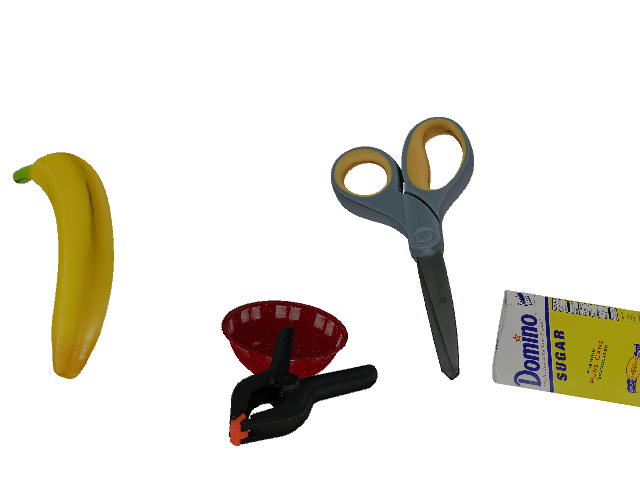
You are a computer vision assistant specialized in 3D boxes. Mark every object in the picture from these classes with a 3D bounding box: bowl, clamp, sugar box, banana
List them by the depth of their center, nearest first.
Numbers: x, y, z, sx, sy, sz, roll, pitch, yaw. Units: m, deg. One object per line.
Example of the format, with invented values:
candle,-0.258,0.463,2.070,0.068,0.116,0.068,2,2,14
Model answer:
banana,-0.168,0.001,0.726,0.037,0.198,0.070,18,-55,-37
clamp,-0.039,0.144,1.073,0.120,0.039,0.171,24,35,39
sugar box,0.268,0.111,1.083,0.176,0.093,0.048,7,21,6
bowl,-0.047,0.136,1.363,0.162,0.055,0.162,5,22,-2

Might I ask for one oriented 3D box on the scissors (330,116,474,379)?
scissors,0.042,-0.001,0.604,0.096,0.016,0.201,-4,44,20
